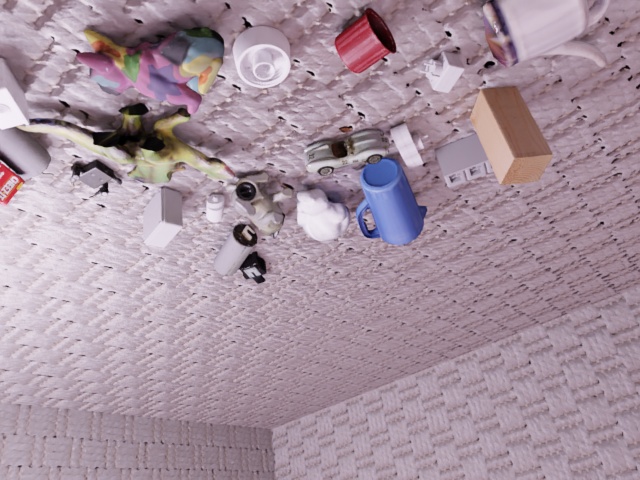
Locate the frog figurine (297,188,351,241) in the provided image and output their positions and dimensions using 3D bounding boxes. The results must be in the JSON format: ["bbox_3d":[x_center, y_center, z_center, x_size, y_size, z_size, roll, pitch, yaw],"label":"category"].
[{"bbox_3d":[0.004,-0.068,1.348,0.137,0.124,0.157,1,163,18],"label":"frog figurine"}]

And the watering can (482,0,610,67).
[{"bbox_3d":[0.435,-0.399,0.972,0.223,0.106,0.342,-23,145,21],"label":"watering can"}]

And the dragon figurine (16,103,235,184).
[{"bbox_3d":[-0.388,-0.176,1.097,0.410,0.125,0.238,4,154,-6],"label":"dragon figurine"}]
